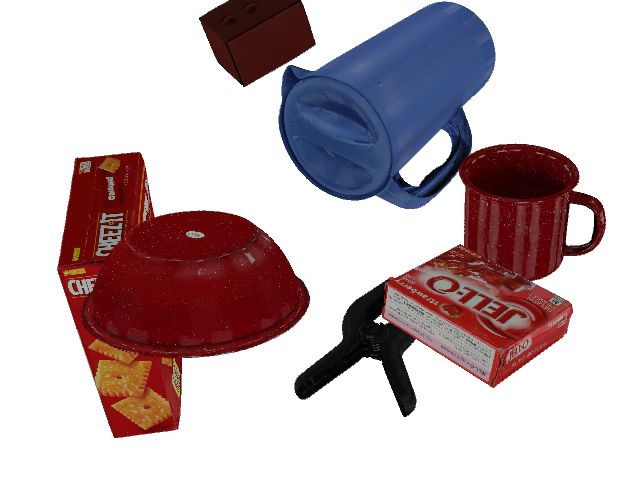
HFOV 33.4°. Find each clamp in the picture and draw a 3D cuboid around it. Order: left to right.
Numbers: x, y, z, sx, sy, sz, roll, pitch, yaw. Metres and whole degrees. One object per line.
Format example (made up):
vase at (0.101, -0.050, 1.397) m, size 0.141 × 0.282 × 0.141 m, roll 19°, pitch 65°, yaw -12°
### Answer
clamp at (0.061, 0.107, 1.064) m, size 0.120 × 0.039 × 0.171 m, roll 18°, pitch 50°, yaw 21°

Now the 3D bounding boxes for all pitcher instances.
pitcher at (0.085, -0.145, 1.089) m, size 0.145 × 0.149 × 0.242 m, roll 12°, pitch 37°, yaw 36°

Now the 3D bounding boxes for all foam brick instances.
foam brick at (-0.053, -0.180, 0.917) m, size 0.078 × 0.051 × 0.053 m, roll -33°, pitch 46°, yaw -12°

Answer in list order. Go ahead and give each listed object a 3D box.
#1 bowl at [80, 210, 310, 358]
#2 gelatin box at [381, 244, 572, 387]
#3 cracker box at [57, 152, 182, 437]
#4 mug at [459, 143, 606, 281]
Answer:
bowl at (-0.088, 0.021, 0.746) m, size 0.162 × 0.055 × 0.162 m, roll -1°, pitch 23°, yaw 0°
gelatin box at (0.094, 0.042, 0.642) m, size 0.089 × 0.030 × 0.073 m, roll 30°, pitch 39°, yaw 35°
cracker box at (-0.179, 0.051, 0.993) m, size 0.072 × 0.214 × 0.164 m, roll -7°, pitch 39°, yaw -1°
mug at (0.168, -0.019, 0.852) m, size 0.117 × 0.081 × 0.093 m, roll 10°, pitch 35°, yaw 19°
